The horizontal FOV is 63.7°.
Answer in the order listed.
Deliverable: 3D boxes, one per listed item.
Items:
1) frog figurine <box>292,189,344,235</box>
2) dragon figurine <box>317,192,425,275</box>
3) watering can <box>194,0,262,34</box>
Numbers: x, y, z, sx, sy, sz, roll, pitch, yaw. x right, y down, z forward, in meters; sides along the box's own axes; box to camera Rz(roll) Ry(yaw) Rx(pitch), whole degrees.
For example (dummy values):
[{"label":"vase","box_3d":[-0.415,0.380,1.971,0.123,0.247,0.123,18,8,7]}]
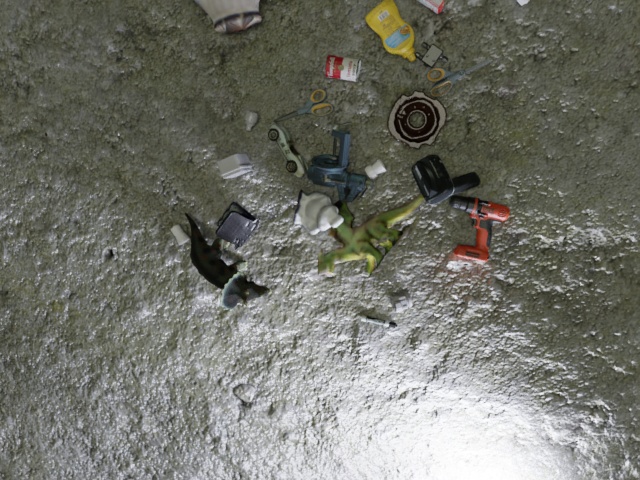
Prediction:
[{"label":"frog figurine","box_3d":[0.005,-0.082,1.638,0.160,0.140,0.120,13,-28,17]},{"label":"dragon figurine","box_3d":[0.135,-0.042,1.645,0.244,0.410,0.122,35,2,11]},{"label":"watering can","box_3d":[-0.317,-0.753,1.600,0.347,0.223,0.105,-10,8,12]}]
